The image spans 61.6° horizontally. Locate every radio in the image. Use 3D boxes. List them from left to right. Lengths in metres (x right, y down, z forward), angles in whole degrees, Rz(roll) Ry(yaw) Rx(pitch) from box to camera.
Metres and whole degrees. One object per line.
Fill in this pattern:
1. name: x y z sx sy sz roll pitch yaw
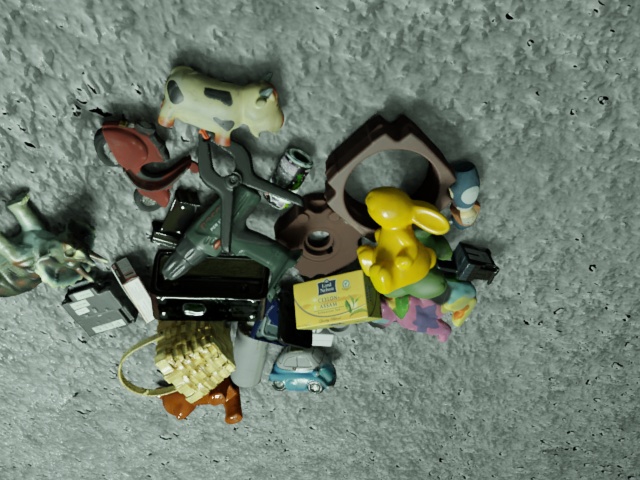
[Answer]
1. radio: -0.215 0.091 1.059 0.230 0.131 0.073 2 130 -6

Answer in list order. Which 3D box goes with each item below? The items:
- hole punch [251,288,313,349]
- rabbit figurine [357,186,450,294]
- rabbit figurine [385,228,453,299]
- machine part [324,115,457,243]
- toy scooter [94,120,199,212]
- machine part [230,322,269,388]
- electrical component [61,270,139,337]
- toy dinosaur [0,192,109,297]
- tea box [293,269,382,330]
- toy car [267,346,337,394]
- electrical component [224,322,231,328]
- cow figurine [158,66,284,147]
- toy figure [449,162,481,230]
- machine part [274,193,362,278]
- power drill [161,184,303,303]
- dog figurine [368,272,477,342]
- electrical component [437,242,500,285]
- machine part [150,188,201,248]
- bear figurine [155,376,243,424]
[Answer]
1. hole punch: -0.078 0.170 1.139 0.092 0.116 0.142 -13 154 39
2. rabbit figurine: 0.138 -0.013 0.922 0.162 0.122 0.173 -16 109 4
3. rabbit figurine: 0.179 0.046 1.036 0.159 0.170 0.121 -24 125 11
4. machine part: 0.123 -0.108 0.969 0.201 0.087 0.201 -39 122 23
5. toy scooter: -0.285 -0.136 0.918 0.135 0.075 0.183 -18 130 9
6. machine part: -0.158 0.254 1.222 0.079 0.079 0.243 8 125 -11
7. electrical component: -0.457 0.127 1.111 0.115 0.058 0.134 -17 126 5
8. toy dinosaur: -0.580 0.047 1.010 0.405 0.131 0.192 -22 126 19
9. tea box: 0.034 0.124 1.089 0.170 0.098 0.068 -17 161 31
10. toy car: -0.042 0.290 1.256 0.162 0.109 0.102 1 106 8
11. electrical component: -0.195 0.137 1.138 0.021 0.063 0.093 1 126 -6
12. cow figurine: -0.151 -0.221 0.863 0.195 0.085 0.127 16 130 -16
13. toy figure: 0.274 -0.075 1.025 0.064 0.058 0.154 -2 130 14
14. machine part: -0.002 -0.003 1.055 0.179 0.056 0.179 -2 129 -3
15. power drill: -0.150 0.026 0.986 0.207 0.086 0.232 35 92 8
16. dog figurine: 0.195 0.125 1.141 0.219 0.108 0.191 20 124 -16
17. electrical component: 0.300 0.045 1.109 0.119 0.075 0.047 14 124 -12
18. machine part: -0.271 -0.036 1.018 0.084 0.039 0.138 25 123 -16
19. bear figurine: -0.294 0.383 1.280 0.196 0.132 0.120 -22 123 4
